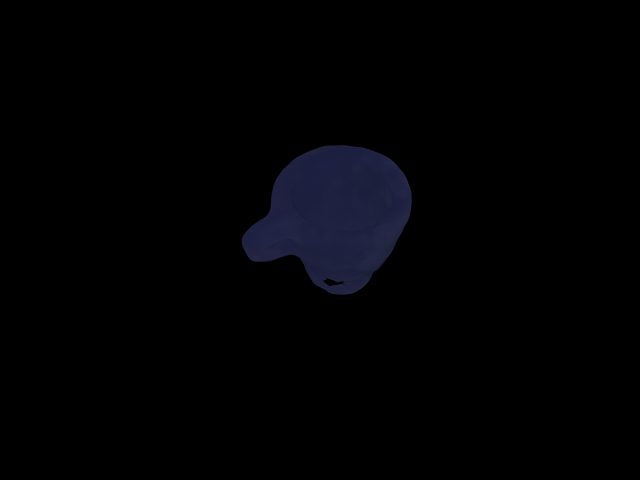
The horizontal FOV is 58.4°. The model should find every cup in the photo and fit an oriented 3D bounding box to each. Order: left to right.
[{"bbox_3d":[0.004,0.001,0.400,0.118,0.095,0.091,-27,57,-19],"label":"cup"}]
